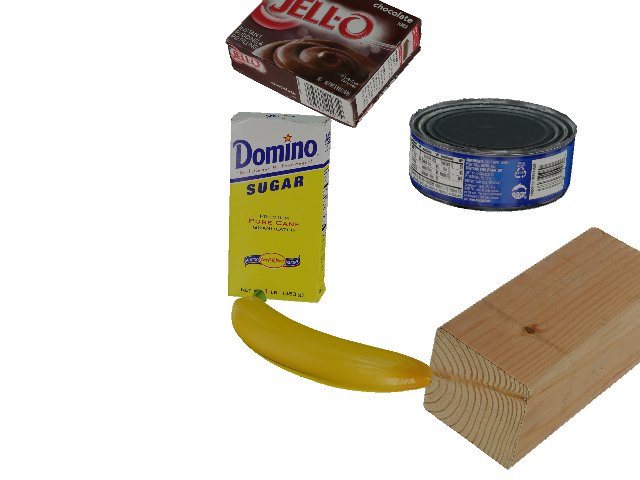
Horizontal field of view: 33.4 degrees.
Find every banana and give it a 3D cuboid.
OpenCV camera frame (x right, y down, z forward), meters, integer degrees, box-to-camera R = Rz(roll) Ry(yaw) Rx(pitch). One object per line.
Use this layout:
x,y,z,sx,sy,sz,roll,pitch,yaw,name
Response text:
-0.008,0.077,0.822,0.069,0.037,0.198,-29,37,-36,banana

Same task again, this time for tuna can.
0.089,-0.046,0.559,0.086,0.034,0.086,0,25,0,tuna can

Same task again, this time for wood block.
0.189,0.080,0.865,0.205,0.090,0.091,-27,47,-35,wood block

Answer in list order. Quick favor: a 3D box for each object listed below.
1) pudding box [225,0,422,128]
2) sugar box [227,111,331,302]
0.003,-0.142,0.770,0.114,0.090,0.039,30,-24,20,pudding box
-0.040,-0.032,1.024,0.093,0.176,0.048,3,16,8,sugar box
